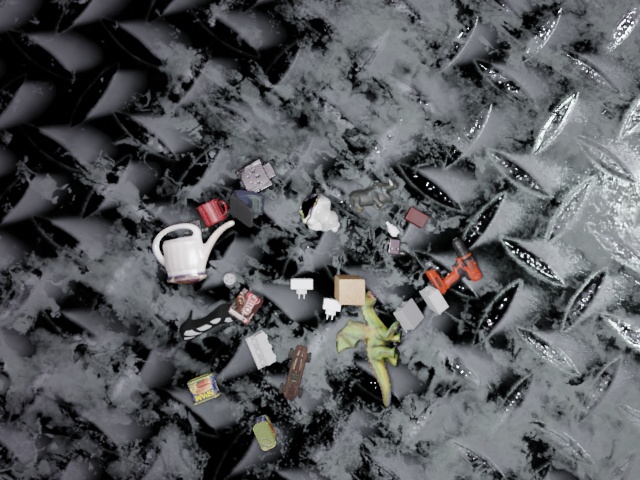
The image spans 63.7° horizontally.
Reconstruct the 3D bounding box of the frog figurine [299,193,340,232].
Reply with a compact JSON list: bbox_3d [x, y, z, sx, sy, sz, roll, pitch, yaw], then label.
[{"bbox_3d":[0.006,-0.098,1.951,0.158,0.123,0.138,25,77,-38],"label":"frog figurine"}]

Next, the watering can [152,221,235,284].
[{"bbox_3d":[-0.461,0.045,1.886,0.347,0.104,0.225,-8,89,17],"label":"watering can"}]

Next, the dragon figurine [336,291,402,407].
[{"bbox_3d":[0.179,0.400,1.942,0.243,0.121,0.412,9,85,15],"label":"dragon figurine"}]
